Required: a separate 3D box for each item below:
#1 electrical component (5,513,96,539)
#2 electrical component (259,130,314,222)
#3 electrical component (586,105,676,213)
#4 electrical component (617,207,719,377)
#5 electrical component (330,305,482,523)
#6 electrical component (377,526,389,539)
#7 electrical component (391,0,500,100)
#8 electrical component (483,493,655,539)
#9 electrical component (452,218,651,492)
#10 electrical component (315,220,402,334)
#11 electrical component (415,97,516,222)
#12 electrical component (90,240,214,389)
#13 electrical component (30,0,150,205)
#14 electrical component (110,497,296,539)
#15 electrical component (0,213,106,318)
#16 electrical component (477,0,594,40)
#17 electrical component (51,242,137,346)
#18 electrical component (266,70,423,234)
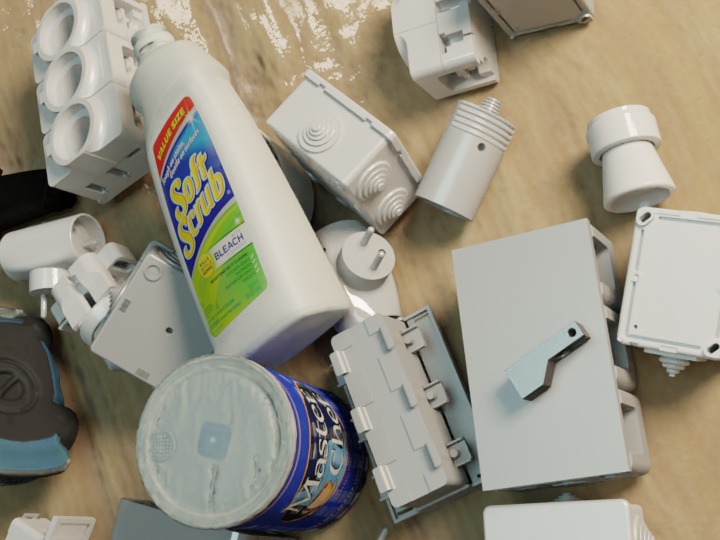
[{"bbox_3d":[-0.242,0.222,0.825,0.064,0.042,0.081,22,88,32],"label":"electrical component"},{"bbox_3d":[-0.085,-0.053,0.791,0.099,0.064,0.099,-7,76,27],"label":"electrical component"},{"bbox_3d":[0.168,-0.069,0.672,0.045,0.045,0.055,-19,70,23],"label":"electrical component"},{"bbox_3d":[0.194,0.015,0.634,0.062,0.061,0.096,9,91,30],"label":"electrical component"},{"bbox_3d":[0.029,0.092,0.699,0.079,0.063,0.121,-30,67,19],"label":"electrical component"},{"bbox_3d":[0.008,0.204,0.693,0.083,0.047,0.075,27,92,30],"label":"electrical component"},{"bbox_3d":[0.058,-0.171,0.751,0.056,0.050,0.089,-12,73,25],"label":"electrical component"},{"bbox_3d":[0.125,0.182,0.636,0.100,0.048,0.099,-9,74,26],"label":"electrical component"},{"bbox_3d":[0.117,0.056,0.661,0.089,0.062,0.150,-14,73,25],"label":"electrical component"},{"bbox_3d":[0.000,0.000,0.732,0.077,0.044,0.079,68,154,22],"label":"electrical component"},{"bbox_3d":[0.073,-0.078,0.725,0.043,0.043,0.081,25,91,30],"label":"electrical component"},{"bbox_3d":[-0.137,0.039,0.782,0.100,0.048,0.099,32,95,-10],"label":"electrical component"},{"bbox_3d":[-0.213,-0.144,0.867,0.089,0.062,0.150,-30,61,30],"label":"electrical component"},{"bbox_3d":[-0.111,0.199,0.740,0.113,0.078,0.057,8,79,29],"label":"electrical component"},{"bbox_3d":[-0.252,0.000,0.880,0.077,0.043,0.079,-12,74,25],"label":"electrical component"},{"bbox_3d":[0.110,-0.202,0.704,0.062,0.096,0.061,-8,75,27],"label":"electrical component"},{"bbox_3d":[-0.199,0.027,0.838,0.078,0.058,0.057,-47,59,12],"label":"electrical component"},{"bbox_3d":[-0.009,-0.078,0.739,0.048,0.099,0.100,-48,61,-3],"label":"electrical component"}]
